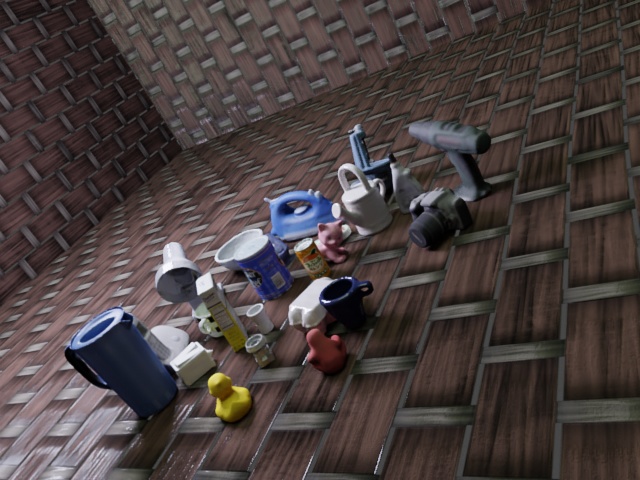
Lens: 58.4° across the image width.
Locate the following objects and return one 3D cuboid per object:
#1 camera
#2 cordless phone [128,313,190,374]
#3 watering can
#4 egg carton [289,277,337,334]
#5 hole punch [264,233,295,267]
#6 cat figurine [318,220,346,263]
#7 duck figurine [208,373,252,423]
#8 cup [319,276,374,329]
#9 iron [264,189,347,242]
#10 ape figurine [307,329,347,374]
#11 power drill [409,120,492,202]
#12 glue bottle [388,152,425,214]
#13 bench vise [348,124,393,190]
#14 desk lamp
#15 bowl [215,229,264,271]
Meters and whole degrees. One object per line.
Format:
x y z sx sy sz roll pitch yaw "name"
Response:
0.256 -0.054 1.341 0.137 0.101 0.142 -40 26 -23 "camera"
-0.412 0.235 1.419 0.094 0.185 0.147 -25 24 10 "cordless phone"
0.105 -0.111 1.512 0.100 0.194 0.173 -12 29 36 "watering can"
0.002 0.145 1.272 0.107 0.069 0.150 1 38 50 "egg carton"
-0.143 0.041 1.620 0.109 0.091 0.100 -40 25 -22 "hole punch"
0.014 0.005 1.479 0.127 0.118 0.067 -24 24 13 "cat figurine"
-0.188 0.307 1.143 0.077 0.086 0.104 -37 24 -16 "duck figurine"
0.069 0.133 1.188 0.117 0.095 0.092 -20 25 21 "cup"
-0.047 -0.093 1.715 0.257 0.142 0.119 -13 28 33 "iron"
0.006 0.209 1.110 0.078 0.092 0.076 -29 24 2 "ape figurine"
0.333 -0.202 1.414 0.076 0.209 0.228 -41 26 -23 "power drill"
0.218 -0.153 1.494 0.078 0.173 0.037 -17 27 26 "glue bottle"
0.138 -0.210 1.641 0.121 0.220 0.207 -18 26 25 "bench vise"
-0.357 0.117 1.558 0.118 0.214 0.203 -30 24 0 "desk lamp"
-0.229 0.042 1.738 0.167 0.075 0.167 -24 24 12 "bowl"
